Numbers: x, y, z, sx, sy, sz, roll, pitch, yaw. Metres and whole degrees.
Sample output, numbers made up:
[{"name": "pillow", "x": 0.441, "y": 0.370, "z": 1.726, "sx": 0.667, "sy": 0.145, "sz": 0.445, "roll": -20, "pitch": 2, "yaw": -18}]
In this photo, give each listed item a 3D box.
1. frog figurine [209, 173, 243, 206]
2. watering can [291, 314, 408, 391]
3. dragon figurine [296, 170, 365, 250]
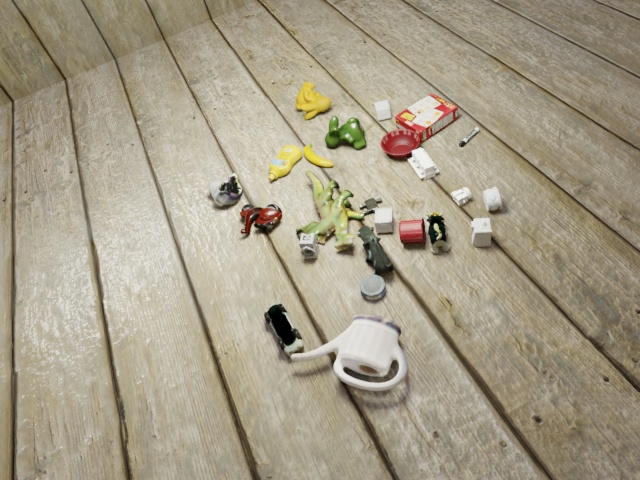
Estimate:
[{"name": "frog figurine", "x": -0.400, "y": -0.199, "z": 2.145, "sx": 0.158, "sy": 0.121, "sz": 0.140, "roll": -20, "pitch": 44, "yaw": 50}, {"name": "watering can", "x": 0.100, "y": 0.317, "z": 1.528, "sx": 0.348, "sy": 0.101, "sz": 0.229, "roll": 11, "pitch": 53, "yaw": 23}, {"name": "dragon figurine", "x": 0.006, "y": -0.097, "z": 1.929, "sx": 0.245, "sy": 0.119, "sz": 0.416, "roll": -43, "pitch": 51, "yaw": -12}]
